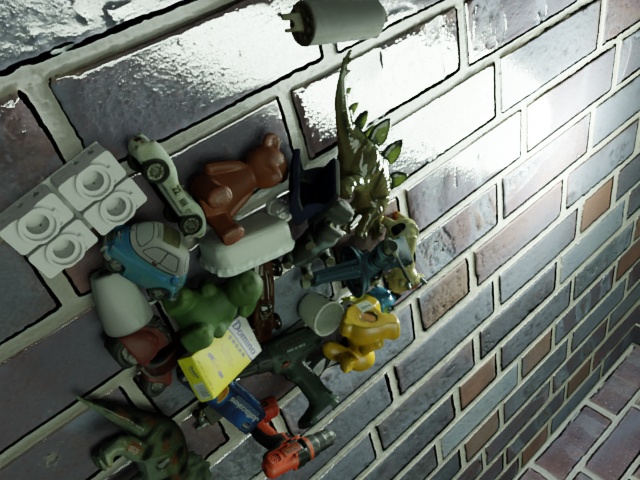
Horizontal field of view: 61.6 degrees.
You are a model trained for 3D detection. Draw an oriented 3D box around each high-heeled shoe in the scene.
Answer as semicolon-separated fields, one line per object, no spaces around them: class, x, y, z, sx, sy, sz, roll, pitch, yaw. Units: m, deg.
high-heeled shoe;0.022;0.264;1.329;0.145;0.086;0.249;40;62;-15

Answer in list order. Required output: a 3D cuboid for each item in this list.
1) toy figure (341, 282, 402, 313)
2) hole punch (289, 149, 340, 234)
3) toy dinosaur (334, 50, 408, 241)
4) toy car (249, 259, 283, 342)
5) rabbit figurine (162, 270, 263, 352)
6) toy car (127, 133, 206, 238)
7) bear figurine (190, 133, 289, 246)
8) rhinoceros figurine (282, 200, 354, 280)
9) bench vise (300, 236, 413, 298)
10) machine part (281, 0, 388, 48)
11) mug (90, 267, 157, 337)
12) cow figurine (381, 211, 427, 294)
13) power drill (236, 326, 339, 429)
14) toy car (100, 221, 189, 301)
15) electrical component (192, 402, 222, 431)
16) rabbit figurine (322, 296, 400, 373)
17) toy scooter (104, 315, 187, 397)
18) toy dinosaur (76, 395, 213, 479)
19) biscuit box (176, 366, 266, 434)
toy figure;0.122;0.173;1.342;0.180;0.082;0.089;-25;124;-34
hole punch;-0.027;-0.098;1.022;0.092;0.142;0.115;13;142;-23
toy dinosaur;0.085;-0.157;1.128;0.198;0.105;0.470;-48;143;-20
toy car;-0.120;0.126;1.124;0.089;0.053;0.201;-13;121;-33
rabbit figurine;-0.172;0.117;0.992;0.170;0.121;0.159;-29;169;10
toy car;-0.248;-0.083;0.883;0.056;0.074;0.201;-41;133;-18
bear figurine;-0.124;-0.097;0.952;0.196;0.132;0.120;-27;132;-22
rhinoceros figurine;-0.002;-0.003;1.090;0.073;0.112;0.190;31;125;-19
bench vise;0.076;0.064;1.182;0.241;0.223;0.129;-12;84;-18
machine part;0.033;-0.395;0.970;0.243;0.079;0.079;-20;124;-34
mug;-0.327;0.091;0.901;0.109;0.081;0.107;-29;119;-23
cow figurine;0.202;0.041;1.311;0.085;0.127;0.194;-13;117;-34
power drill;-0.066;0.311;1.194;0.232;0.207;0.086;-29;172;-35
toy car;-0.270;0.019;0.878;0.103;0.109;0.161;-34;131;18
electrical component;-0.227;0.363;1.154;0.102;0.045;0.078;-29;127;-28
rabbit figurine;0.094;0.240;1.221;0.162;0.122;0.173;-28;138;-34
toy scooter;-0.299;0.197;0.985;0.135;0.075;0.183;-40;136;-20
toy dinosaur;-0.325;0.422;1.055;0.192;0.131;0.404;-32;126;-42
biscuit box;-0.199;0.306;1.088;0.063;0.059;0.202;-43;114;-3
